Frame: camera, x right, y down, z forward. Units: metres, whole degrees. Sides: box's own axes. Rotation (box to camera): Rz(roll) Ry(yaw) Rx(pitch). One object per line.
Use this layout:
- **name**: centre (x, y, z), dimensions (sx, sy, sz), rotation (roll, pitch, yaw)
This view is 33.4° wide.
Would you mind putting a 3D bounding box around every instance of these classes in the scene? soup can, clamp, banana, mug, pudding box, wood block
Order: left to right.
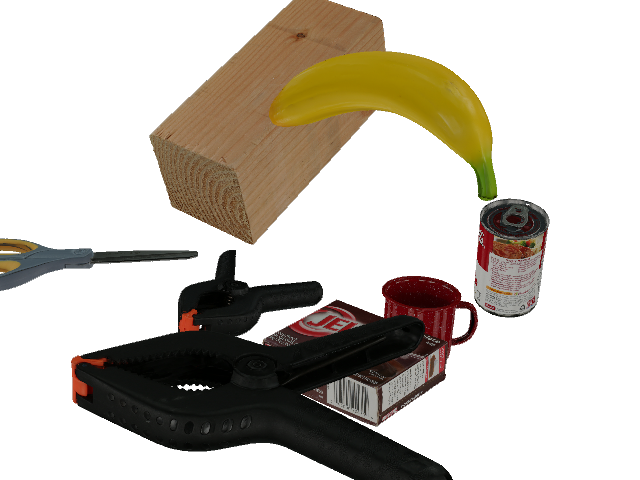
- **clamp**: centre (-0.091, 0.053, 1.047), dimensions (0.120, 0.039, 0.171), rotation (18, 22, 33)
- **clamp**: centre (-0.030, 0.080, 0.597), dimensions (0.210, 0.036, 0.164), rotation (7, 25, 4)
- **wood block**: centre (-0.036, -0.107, 0.900), dimensions (0.091, 0.205, 0.090), rotation (25, -33, 27)
- **pudding box**: centre (0.026, 0.090, 0.811), dimensions (0.114, 0.039, 0.089), rotation (21, 32, 35)
- **banana**: centre (0.037, -0.085, 0.666), dimensions (0.037, 0.069, 0.198), rotation (16, 7, -45)
- **mug**: centre (0.128, 0.097, 1.260), dimensions (0.117, 0.081, 0.093), rotation (0, 22, -8)
- **soup can**: centre (0.192, 0.018, 1.077), dimensions (0.068, 0.102, 0.068), rotation (-1, 36, 0)

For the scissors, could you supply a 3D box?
- **scissors**: centre (-0.210, 0.022, 0.871), dimensions (0.202, 0.016, 0.096), rotation (4, 23, 10)
